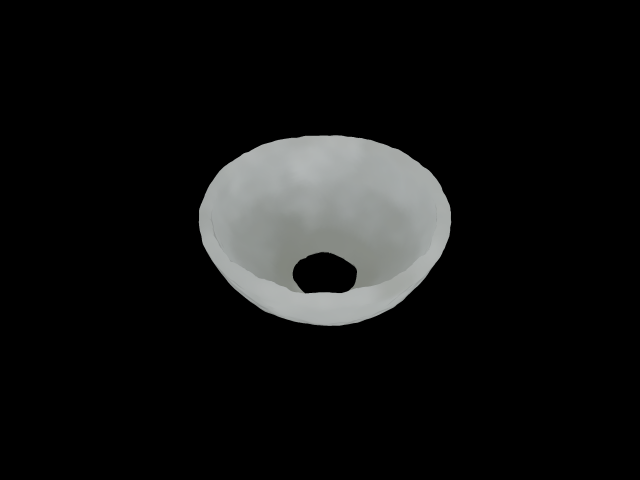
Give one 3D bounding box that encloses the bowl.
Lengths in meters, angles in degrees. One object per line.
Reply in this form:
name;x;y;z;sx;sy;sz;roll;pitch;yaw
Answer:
bowl;0.004;0.001;0.400;0.167;0.075;0.167;0;44;0
